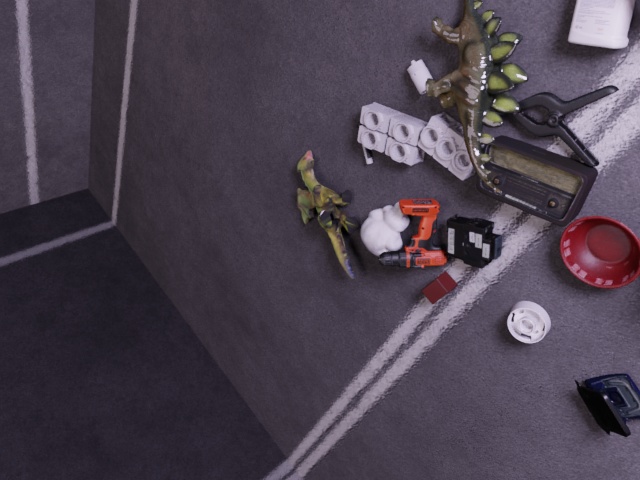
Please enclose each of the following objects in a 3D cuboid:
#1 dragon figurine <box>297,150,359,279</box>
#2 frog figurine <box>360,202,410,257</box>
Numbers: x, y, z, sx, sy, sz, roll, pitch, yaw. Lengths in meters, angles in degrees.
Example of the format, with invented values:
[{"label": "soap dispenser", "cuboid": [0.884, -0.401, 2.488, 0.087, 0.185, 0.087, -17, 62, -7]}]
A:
[{"label": "dragon figurine", "cuboid": [0.005, -0.083, 1.657, 0.244, 0.123, 0.406, 17, 120, 62]}, {"label": "frog figurine", "cuboid": [0.189, -0.030, 1.446, 0.156, 0.123, 0.139, 123, 133, -58]}]
